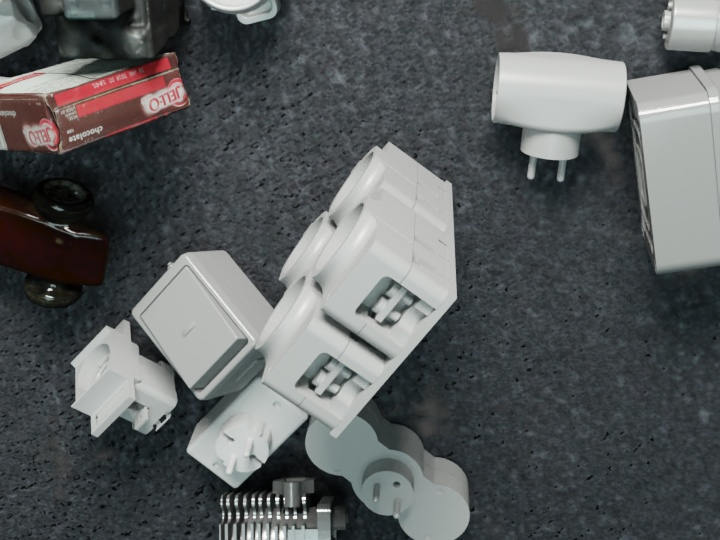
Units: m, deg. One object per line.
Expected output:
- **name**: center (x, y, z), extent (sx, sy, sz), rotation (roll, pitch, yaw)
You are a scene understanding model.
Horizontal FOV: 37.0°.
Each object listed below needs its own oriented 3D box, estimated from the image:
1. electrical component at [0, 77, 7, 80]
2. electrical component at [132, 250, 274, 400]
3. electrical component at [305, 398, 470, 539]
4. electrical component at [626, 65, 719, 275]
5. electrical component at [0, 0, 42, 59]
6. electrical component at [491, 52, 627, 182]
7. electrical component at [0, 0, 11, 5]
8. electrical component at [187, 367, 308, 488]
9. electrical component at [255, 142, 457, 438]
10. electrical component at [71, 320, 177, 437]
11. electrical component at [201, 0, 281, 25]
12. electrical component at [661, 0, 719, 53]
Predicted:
- **electrical component**: center (-0.262, -0.107, 0.695), extent (0.081, 0.043, 0.043), rotation (7, 113, 1)
- **electrical component**: center (-0.105, 0.031, 0.720), extent (0.061, 0.061, 0.096), rotation (-46, 75, 19)
- **electrical component**: center (0.020, 0.149, 0.765), extent (0.138, 0.073, 0.052), rotation (39, 110, -12)
- **electrical component**: center (0.202, -0.062, 0.663), extent (0.057, 0.078, 0.113), rotation (-8, 112, 10)
- **electrical component**: center (-0.236, -0.152, 0.675), extent (0.062, 0.043, 0.043), rotation (-22, 109, 13)
- **electrical component**: center (0.121, -0.093, 0.674), extent (0.077, 0.043, 0.079), rotation (5, 113, 2)
- **electrical component**: center (-0.207, -0.200, 0.624), extent (0.062, 0.096, 0.061), rotation (41, 109, -13)
- **electrical component**: center (-0.080, 0.116, 0.758), extent (0.047, 0.075, 0.083), rotation (40, 110, -12)
- **electrical component**: center (0.000, 0.000, 0.644), extent (0.060, 0.186, 0.105), rotation (35, 111, -10)
- **electrical component**: center (-0.164, 0.080, 0.753), extent (0.042, 0.081, 0.064), rotation (-42, 126, 19)
- **electrical component**: center (-0.073, -0.185, 0.642), extent (0.058, 0.057, 0.078), rotation (-12, 111, 9)
- **electrical component**: center (0.216, -0.148, 0.647), extent (0.065, 0.044, 0.044), rotation (5, 113, 7)
